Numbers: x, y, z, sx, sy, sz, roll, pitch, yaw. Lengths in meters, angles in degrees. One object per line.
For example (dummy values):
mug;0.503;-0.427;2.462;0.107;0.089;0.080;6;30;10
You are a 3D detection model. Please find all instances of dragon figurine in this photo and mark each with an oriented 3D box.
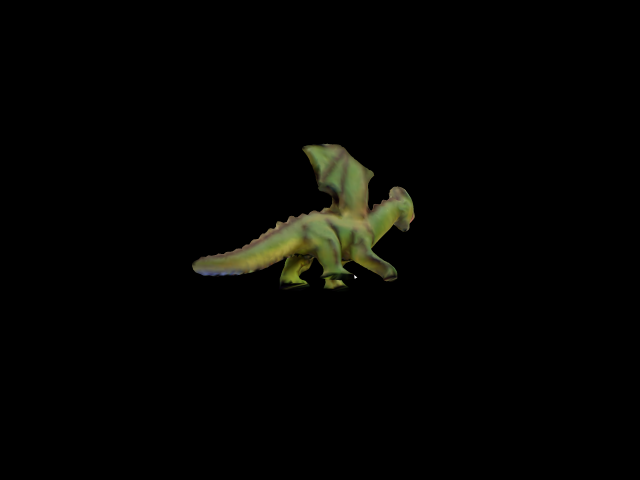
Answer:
dragon figurine;0.003;-0.043;0.850;0.409;0.246;0.121;8;-18;-29
